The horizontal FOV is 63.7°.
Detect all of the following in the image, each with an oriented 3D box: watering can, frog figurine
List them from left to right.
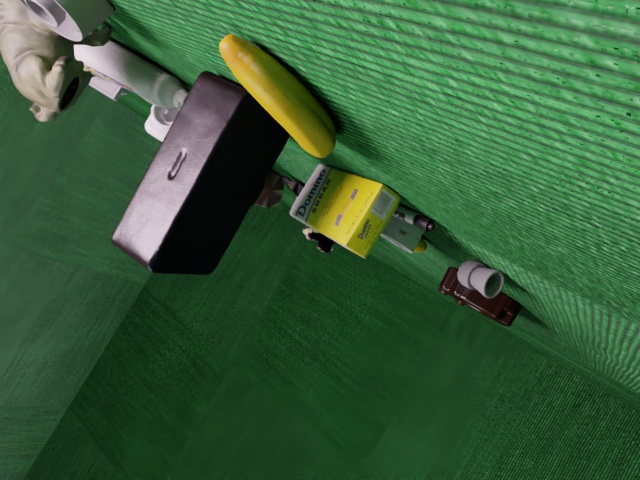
[{"bbox_3d":[-0.233,-0.191,1.411,0.227,0.104,0.343,29,177,46],"label":"watering can"},{"bbox_3d":[0.004,-0.067,1.338,0.136,0.121,0.163,23,-141,-33],"label":"frog figurine"}]
